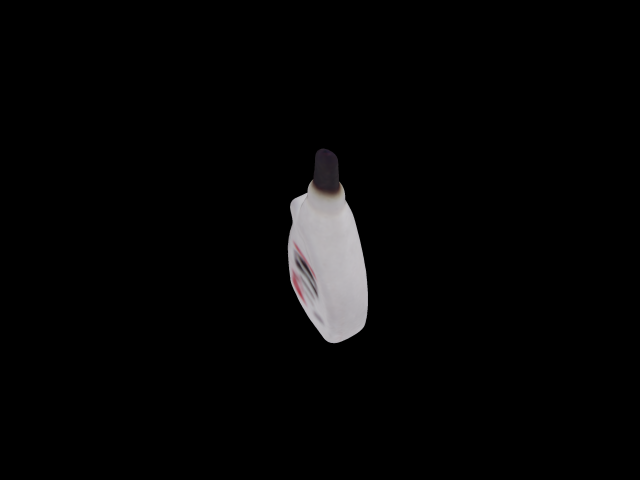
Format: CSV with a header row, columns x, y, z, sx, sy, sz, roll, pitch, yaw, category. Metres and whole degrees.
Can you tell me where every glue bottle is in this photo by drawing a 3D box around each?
x,y,z,sx,sy,sz,roll,pitch,yaw,category
0.004,0.001,0.400,0.037,0.173,0.078,-27,56,-19,glue bottle
